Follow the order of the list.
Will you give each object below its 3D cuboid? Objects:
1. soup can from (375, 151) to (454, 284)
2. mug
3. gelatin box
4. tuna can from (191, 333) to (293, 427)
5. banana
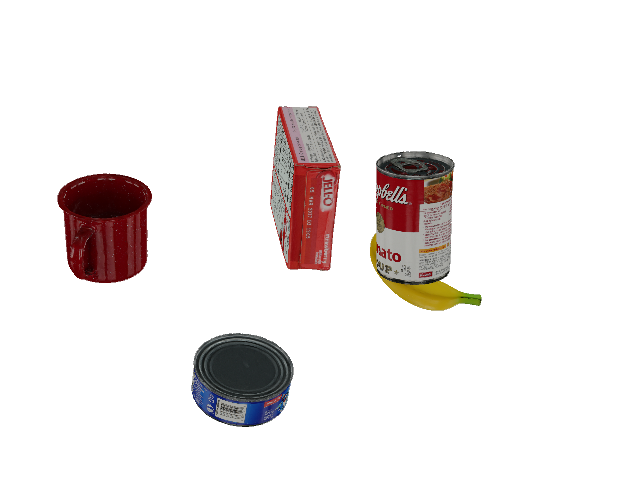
[{"bbox_3d":[0.083,-0.020,0.941,0.068,0.102,0.068,-1,23,0],"label":"soup can"},{"bbox_3d":[-0.220,-0.004,1.074,0.093,0.081,0.117,10,33,8],"label":"mug"},{"bbox_3d":[-0.010,-0.034,0.672,0.030,0.073,0.089,-1,30,-11],"label":"gelatin box"},{"bbox_3d":[-0.068,0.120,0.917,0.086,0.034,0.086,7,34,-5],"label":"tuna can"},{"bbox_3d":[0.097,0.034,1.196,0.069,0.037,0.198,3,23,-31],"label":"banana"}]
